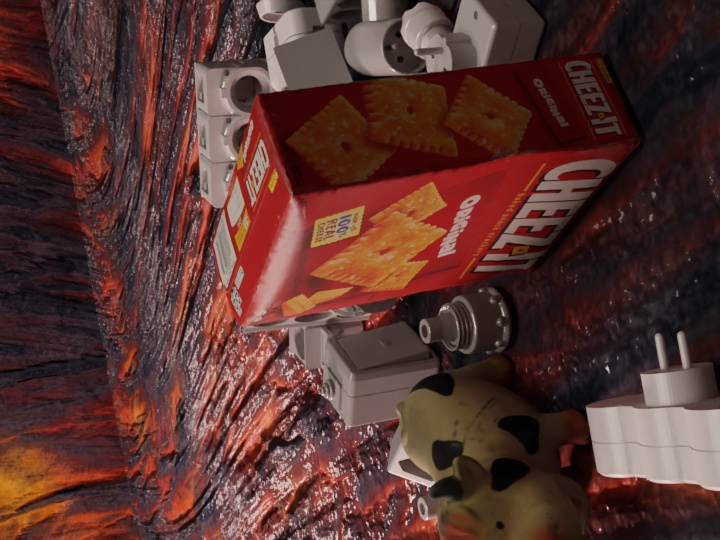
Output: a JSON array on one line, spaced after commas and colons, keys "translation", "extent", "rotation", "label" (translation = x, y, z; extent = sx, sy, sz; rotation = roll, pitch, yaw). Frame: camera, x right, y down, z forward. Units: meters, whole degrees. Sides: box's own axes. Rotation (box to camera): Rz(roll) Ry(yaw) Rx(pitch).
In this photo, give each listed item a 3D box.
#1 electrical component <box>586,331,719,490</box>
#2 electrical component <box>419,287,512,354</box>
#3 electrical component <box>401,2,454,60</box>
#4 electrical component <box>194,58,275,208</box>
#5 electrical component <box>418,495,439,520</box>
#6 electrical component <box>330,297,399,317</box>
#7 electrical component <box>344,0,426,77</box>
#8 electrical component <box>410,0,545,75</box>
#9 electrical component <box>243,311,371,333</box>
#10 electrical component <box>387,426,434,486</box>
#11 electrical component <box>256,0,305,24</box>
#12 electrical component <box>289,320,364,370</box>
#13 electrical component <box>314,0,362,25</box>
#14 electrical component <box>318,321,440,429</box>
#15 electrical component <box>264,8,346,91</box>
[{"translation": [0.166, 0.068, 0.554], "extent": [0.138, 0.052, 0.073], "rotation": [163, 98, -69], "label": "electrical component"}, {"translation": [0.074, 0.039, 0.765], "extent": [0.048, 0.062, 0.048], "rotation": [172, 90, -69], "label": "electrical component"}, {"translation": [0.055, -0.166, 0.779], "extent": [0.061, 0.035, 0.035], "rotation": [-122, 32, -42], "label": "electrical component"}, {"translation": [-0.126, -0.148, 1.165], "extent": [0.062, 0.089, 0.150], "rotation": [-141, 47, -60], "label": "electrical component"}, {"translation": [0.075, 0.173, 0.810], "extent": [0.048, 0.062, 0.048], "rotation": [172, 90, -69], "label": "electrical component"}, {"translation": [0.000, 0.000, 0.917], "extent": [0.051, 0.080, 0.080], "rotation": [-2, 95, 63], "label": "electrical component"}, {"translation": [0.020, -0.192, 0.844], "extent": [0.077, 0.043, 0.079], "rotation": [-158, 63, -66], "label": "electrical component"}, {"translation": [0.068, -0.136, 0.701], "extent": [0.083, 0.076, 0.047], "rotation": [103, 151, -42], "label": "electrical component"}, {"translation": [-0.048, 0.015, 0.983], "extent": [0.078, 0.121, 0.063], "rotation": [133, 129, -63], "label": "electrical component"}, {"translation": [0.058, 0.120, 0.849], "extent": [0.076, 0.047, 0.065], "rotation": [-76, 7, -57], "label": "electrical component"}, {"translation": [-0.079, -0.277, 1.065], "extent": [0.066, 0.048, 0.055], "rotation": [169, 100, -68], "label": "electrical component"}, {"translation": [-0.032, 0.064, 1.038], "extent": [0.081, 0.064, 0.042], "rotation": [-141, 45, -60], "label": "electrical component"}, {"translation": [-0.011, -0.255, 0.897], "extent": [0.065, 0.047, 0.076], "rotation": [133, 124, -64], "label": "electrical component"}, {"translation": [0.011, 0.085, 0.893], "extent": [0.061, 0.096, 0.061], "rotation": [-131, 40, -55], "label": "electrical component"}, {"translation": [-0.051, -0.202, 1.007], "extent": [0.095, 0.054, 0.059], "rotation": [161, 100, -68], "label": "electrical component"}]
